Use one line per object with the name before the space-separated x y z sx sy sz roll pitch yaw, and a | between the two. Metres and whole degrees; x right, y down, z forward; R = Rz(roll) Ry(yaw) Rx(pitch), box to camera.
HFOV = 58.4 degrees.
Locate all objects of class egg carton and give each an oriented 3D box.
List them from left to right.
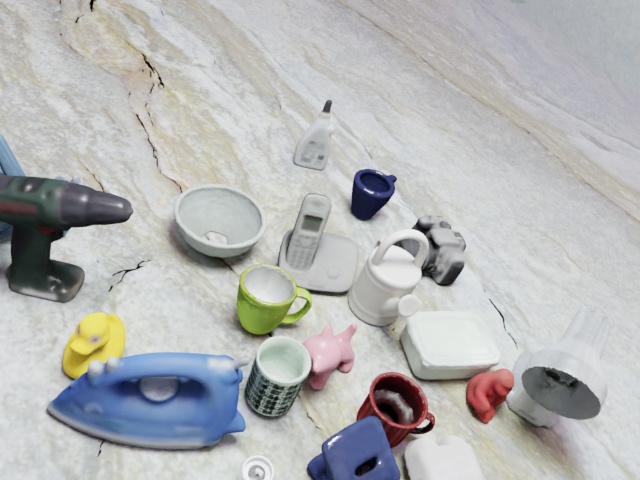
egg carton | 0.181 0.353 0.814 0.107 0.069 0.150 2 45 -22

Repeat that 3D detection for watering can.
watering can | 0.130 0.061 1.004 0.101 0.194 0.172 -12 52 -33

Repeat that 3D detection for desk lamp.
desk lamp | 0.392 0.216 0.943 0.117 0.213 0.204 34 42 13

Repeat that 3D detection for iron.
iron | -0.219 0.191 0.752 0.259 0.141 0.118 6 44 -19

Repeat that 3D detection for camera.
camera | 0.214 0.010 1.167 0.137 0.101 0.143 2 45 -22

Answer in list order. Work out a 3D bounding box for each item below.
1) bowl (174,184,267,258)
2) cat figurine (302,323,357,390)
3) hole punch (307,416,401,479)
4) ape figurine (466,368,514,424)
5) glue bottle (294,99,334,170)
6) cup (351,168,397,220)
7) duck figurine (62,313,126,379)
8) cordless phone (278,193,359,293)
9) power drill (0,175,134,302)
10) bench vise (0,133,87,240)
bowl | -0.184 -0.023 1.042 0.168 0.074 0.167 13 42 -12
cat figurine | 0.013 0.172 0.893 0.067 0.117 0.128 43 45 21
hole punch | 0.055 0.311 0.786 0.109 0.091 0.101 -16 54 -36
ape figurine | 0.290 0.249 0.956 0.078 0.092 0.076 0 46 -24
glue bottle | -0.002 -0.236 1.273 0.078 0.173 0.037 11 42 -13
cup | 0.112 -0.095 1.236 0.118 0.095 0.091 -24 59 -40
duck figurine | -0.316 0.136 0.808 0.077 0.086 0.105 26 41 4
cordless phone | 0.009 0.004 1.017 0.148 0.185 0.094 8 43 -16
power drill | -0.392 -0.007 0.831 0.230 0.208 0.075 14 42 -10
bench vise | -0.472 -0.090 0.874 0.121 0.219 0.208 37 43 16
